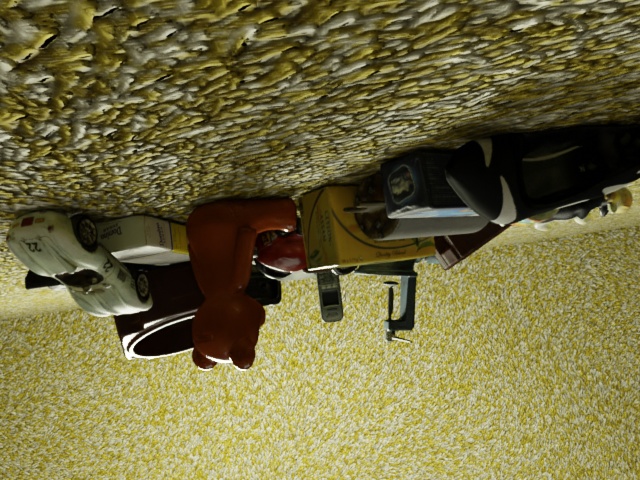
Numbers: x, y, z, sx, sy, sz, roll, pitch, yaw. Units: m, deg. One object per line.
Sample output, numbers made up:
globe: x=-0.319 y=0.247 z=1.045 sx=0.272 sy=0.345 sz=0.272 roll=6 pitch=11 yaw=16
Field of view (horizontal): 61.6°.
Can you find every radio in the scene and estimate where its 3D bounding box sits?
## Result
radio: x=-0.170 y=0.080 z=1.108 sx=0.073 sy=0.131 sz=0.229 roll=-10 pitch=174 yaw=30

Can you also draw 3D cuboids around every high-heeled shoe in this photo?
high-heeled shoe: x=0.232 y=-0.073 z=0.498 sx=0.145 sy=0.086 sz=0.248 roll=-18 pitch=174 yaw=43

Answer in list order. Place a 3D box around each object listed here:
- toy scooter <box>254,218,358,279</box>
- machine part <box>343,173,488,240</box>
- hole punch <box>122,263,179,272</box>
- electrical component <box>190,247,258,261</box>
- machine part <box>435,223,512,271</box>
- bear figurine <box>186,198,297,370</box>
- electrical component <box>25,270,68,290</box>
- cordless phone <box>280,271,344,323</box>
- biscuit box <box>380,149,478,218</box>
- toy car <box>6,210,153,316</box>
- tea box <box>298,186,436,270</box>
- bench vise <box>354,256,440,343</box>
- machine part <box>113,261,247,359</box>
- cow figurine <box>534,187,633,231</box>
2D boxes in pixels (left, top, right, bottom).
toy scooter: x=-0.002 y=-0.002 z=0.776 sx=0.184 sy=0.075 sz=0.135 roll=4 pitch=142 yaw=-27
machine part: x=0.128 y=-0.041 z=0.646 sx=0.243 sy=0.079 sz=0.079 roll=-5 pitch=173 yaw=-37
hole punch: x=-0.270 y=0.038 z=0.879 sx=0.142 sy=0.092 sz=0.115 roll=-2 pitch=150 yaw=-34
electrical component: x=-0.133 y=0.004 z=0.737 sx=0.094 sy=0.063 sz=0.021 roll=-5 pitch=157 yaw=-9
machine part: x=0.267 y=-0.015 z=0.917 sx=0.179 sy=0.056 sz=0.179 roll=-32 pitch=168 yaw=-8
bear figurine: x=-0.095 y=0.052 z=0.645 sx=0.132 sy=0.195 sz=0.120 roll=-4 pitch=169 yaw=-46
electrical component: x=-0.319 y=0.028 z=0.681 sx=0.048 sy=0.075 sz=0.119 roll=-9 pitch=170 yaw=8
cordless phone: x=-0.024 y=0.086 z=1.126 sx=0.147 sy=0.184 sz=0.089 roll=-8 pitch=178 yaw=-9
biscuit box: x=0.160 y=-0.059 z=0.586 sx=0.202 sy=0.062 sz=0.059 roll=-3 pitch=172 yaw=-37
toy car: x=-0.264 y=0.036 z=0.612 sx=0.074 sy=0.056 sz=0.201 roll=-9 pitch=144 yaw=10
tea box: x=0.063 y=-0.017 z=0.687 sx=0.169 sy=0.098 sz=0.068 roll=-6 pitch=175 yaw=-36
bench vise: x=0.160 y=0.072 z=1.024 sx=0.224 sy=0.240 sz=0.129 roll=3 pitch=177 yaw=-17
machine part: x=-0.222 y=0.115 z=0.861 sx=0.201 sy=0.087 sz=0.201 roll=-13 pitch=159 yaw=-22
cow figurine: x=0.450 y=-0.067 z=0.926 sx=0.167 sy=0.068 sz=0.098 roll=-12 pitch=167 yaw=19
